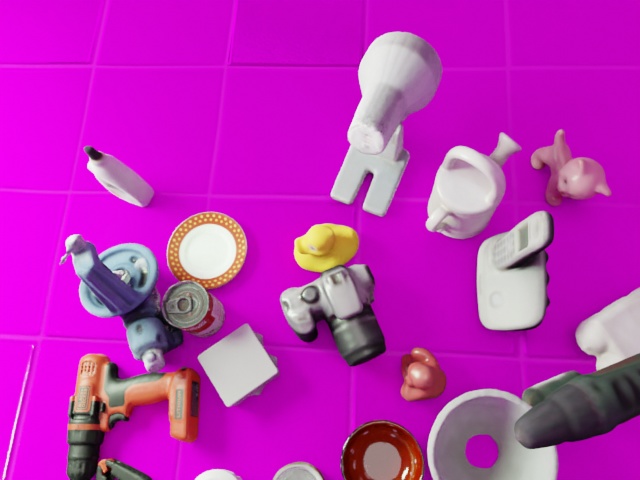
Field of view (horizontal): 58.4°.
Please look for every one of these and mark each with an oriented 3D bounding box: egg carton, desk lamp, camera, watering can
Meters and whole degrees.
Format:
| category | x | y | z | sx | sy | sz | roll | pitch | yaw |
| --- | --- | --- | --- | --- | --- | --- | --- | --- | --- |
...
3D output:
| category | x | y | z | sx | sy | sz | roll | pitch | yaw |
| --- | --- | --- | --- | --- | --- | --- | --- | --- | --- |
| egg carton | 0.446 | 0.136 | 0.812 | 0.150 | 0.069 | 0.107 | -30 | 73 | -5 |
| desk lamp | 0.095 | -0.170 | 0.860 | 0.117 | 0.213 | 0.203 | 20 | 75 | 11 |
| camera | 0.028 | 0.116 | 0.833 | 0.143 | 0.101 | 0.136 | -23 | 72 | -3 |
| watering can | 0.220 | -0.084 | 0.834 | 0.100 | 0.194 | 0.173 | 21 | 75 | 11 |

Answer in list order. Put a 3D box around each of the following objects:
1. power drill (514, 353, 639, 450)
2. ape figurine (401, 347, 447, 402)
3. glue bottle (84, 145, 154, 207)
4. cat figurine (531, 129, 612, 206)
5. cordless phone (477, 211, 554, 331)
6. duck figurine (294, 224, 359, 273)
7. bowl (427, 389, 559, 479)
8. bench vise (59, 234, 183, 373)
| category | x | y | z | sx | sy | sz | roll | pitch | yaw |
| --- | --- | --- | --- | --- | --- | --- | --- | --- | --- |
| power drill | 0.331 | 0.207 | 0.725 | 0.229 | 0.208 | 0.075 | -23 | 72 | -3 |
| ape figurine | 0.143 | 0.192 | 0.805 | 0.076 | 0.092 | 0.078 | 35 | 78 | 14 |
| glue bottle | -0.324 | -0.105 | 0.893 | 0.078 | 0.173 | 0.037 | 19 | 75 | 10 |
| cat figurine | 0.383 | -0.108 | 0.869 | 0.067 | 0.118 | 0.127 | -17 | 72 | -1 |
| cordless phone | 0.279 | 0.045 | 0.792 | 0.094 | 0.185 | 0.147 | 0 | 72 | 5 |
| duck figurine | 0.008 | 0.003 | 0.879 | 0.104 | 0.086 | 0.077 | -15 | 72 | 0 |
| bowl | 0.228 | 0.290 | 0.777 | 0.167 | 0.075 | 0.167 | -1 | 72 | 4 |
| bench vise | -0.267 | 0.076 | 0.806 | 0.207 | 0.220 | 0.121 | 43 | 80 | 15 |
